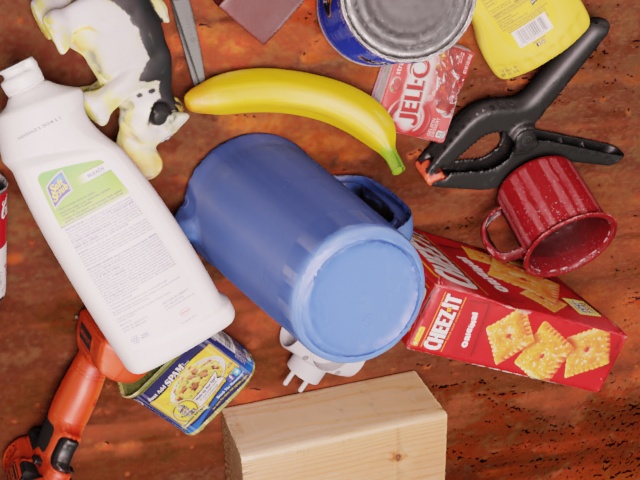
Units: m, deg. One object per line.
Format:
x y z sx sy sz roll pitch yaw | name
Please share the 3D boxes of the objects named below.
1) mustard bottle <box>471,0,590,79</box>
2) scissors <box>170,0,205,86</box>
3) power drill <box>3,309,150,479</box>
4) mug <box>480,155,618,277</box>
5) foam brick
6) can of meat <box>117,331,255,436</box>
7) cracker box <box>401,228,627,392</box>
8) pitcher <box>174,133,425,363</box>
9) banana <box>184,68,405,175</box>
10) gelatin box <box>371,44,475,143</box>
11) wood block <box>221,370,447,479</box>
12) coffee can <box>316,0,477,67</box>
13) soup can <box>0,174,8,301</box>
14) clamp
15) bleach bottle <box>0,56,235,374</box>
0.147 -0.235 0.910 0.096 0.058 0.191 -31 122 16 | mustard bottle
-0.134 -0.211 0.849 0.096 0.016 0.202 -3 115 -17 | scissors
-0.211 0.164 0.917 0.057 0.185 0.188 27 94 -29 | power drill
0.207 -0.020 1.001 0.117 0.081 0.093 -24 146 3 | mug
-0.044 -0.207 0.862 0.078 0.051 0.053 -47 121 6 | foam brick
-0.122 0.122 0.990 0.102 0.057 0.083 -45 123 6 | can of meat
0.150 0.056 0.992 0.213 0.164 0.072 16 106 -26 | cracker box
-0.006 0.001 0.865 0.144 0.243 0.149 36 92 -30 | pitcher
-0.015 -0.114 0.909 0.197 0.069 0.037 15 138 -11 | banana
0.088 -0.137 0.954 0.073 0.030 0.089 11 110 -22 | gelatin box
0.013 0.206 1.059 0.205 0.090 0.091 -9 116 -15 | wood block
0.056 -0.189 0.839 0.102 0.140 0.103 -1 98 -7 | coffee can
-0.288 -0.001 0.865 0.068 0.068 0.102 -1 115 -19 | soup can
0.188 -0.111 0.994 0.210 0.036 0.164 -18 128 -8 | clamp
-0.165 -0.025 0.821 0.102 0.068 0.251 -30 108 -12 | bleach bottle
